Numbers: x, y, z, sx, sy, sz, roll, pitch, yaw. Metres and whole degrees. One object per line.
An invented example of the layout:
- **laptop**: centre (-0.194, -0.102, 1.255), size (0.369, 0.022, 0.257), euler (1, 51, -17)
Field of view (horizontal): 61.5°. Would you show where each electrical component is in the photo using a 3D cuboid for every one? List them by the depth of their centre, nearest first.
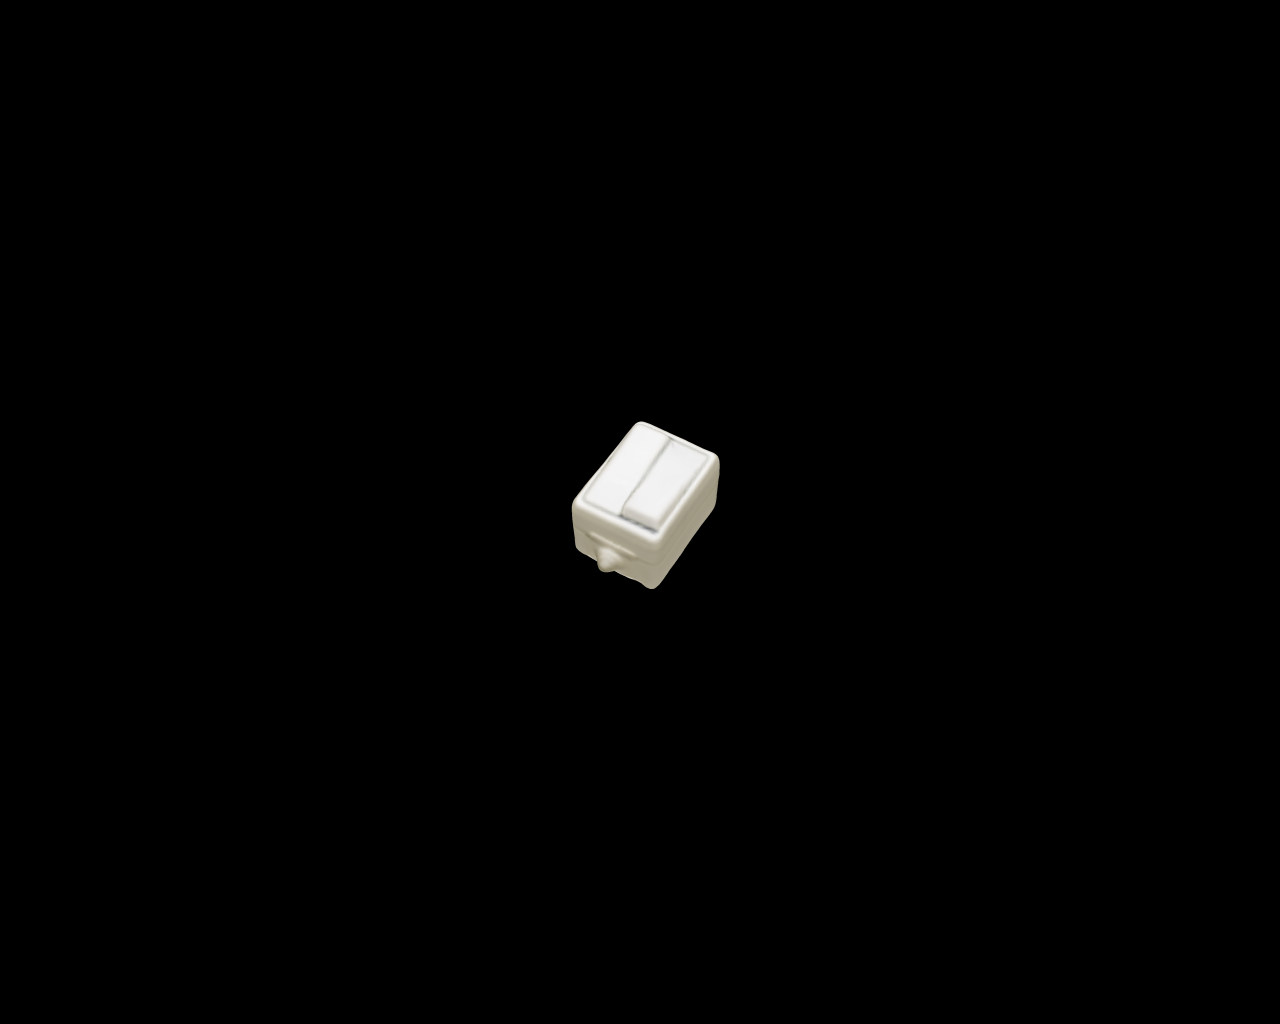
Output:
- **electrical component**: centre (0.001, -0.003, 0.650), size (0.062, 0.096, 0.061), euler (27, -32, 18)
